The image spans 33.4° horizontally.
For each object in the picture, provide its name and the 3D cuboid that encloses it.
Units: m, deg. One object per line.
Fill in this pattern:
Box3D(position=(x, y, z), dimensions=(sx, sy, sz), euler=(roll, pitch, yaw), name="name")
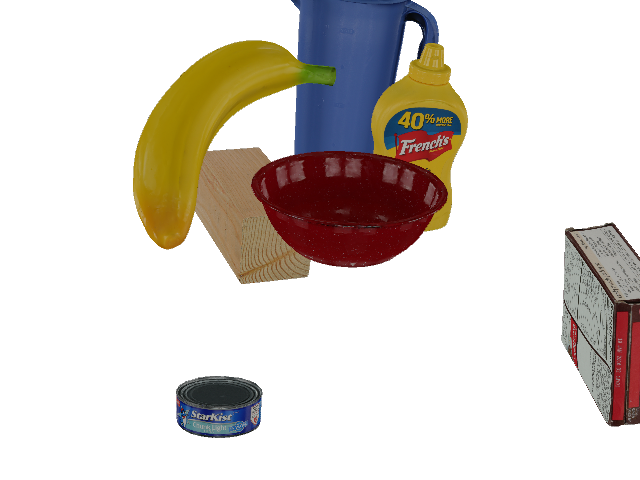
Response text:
Box3D(position=(-0.088, -0.036, 1.337), dimensions=(0.090, 0.090, 0.206), euler=(-6, 28, -21), name="wood block")
Box3D(position=(0.023, -0.022, 0.883), dimensions=(0.162, 0.055, 0.162), euler=(2, 24, -1), name="bowl")
Box3D(position=(0.097, -0.104, 1.072), dimensions=(0.096, 0.192, 0.058), euler=(3, 27, -12), name="mustard bottle")
Box3D(position=(0.188, 0.051, 0.688), dimensions=(0.039, 0.090, 0.113), euler=(-5, 25, -3), name="pudding box")
Box3D(position=(0.041, -0.190, 1.299), dimensions=(0.144, 0.243, 0.149), euler=(-8, 29, -26), name="pitcher")
Box3D(position=(-0.101, 0.166, 1.065), dimensions=(0.086, 0.034, 0.086), euler=(2, 13, -1), name="tuna can")
Box3D(position=(-0.060, -0.068, 0.607), dimensions=(0.070, 0.037, 0.197), euler=(20, 44, 18), name="banana")
